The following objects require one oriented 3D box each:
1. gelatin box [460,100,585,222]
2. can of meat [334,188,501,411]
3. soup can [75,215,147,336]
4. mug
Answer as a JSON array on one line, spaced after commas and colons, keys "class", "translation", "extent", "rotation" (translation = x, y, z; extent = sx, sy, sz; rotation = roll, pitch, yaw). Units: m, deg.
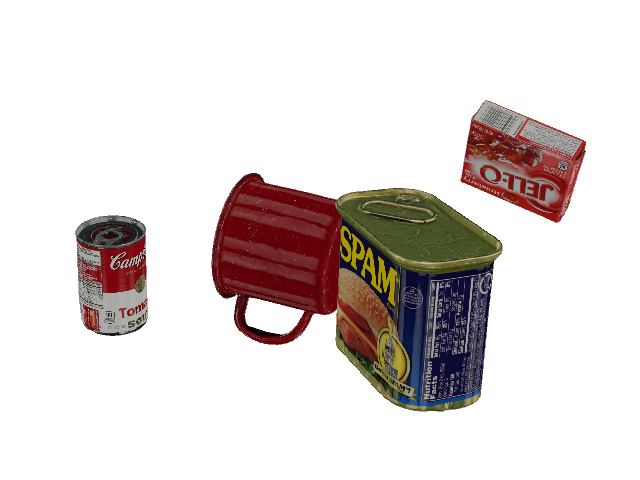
[{"class": "gelatin box", "translation": [0.159, -0.061, 0.842], "extent": [0.089, 0.030, 0.073], "rotation": [26, -34, 19]}, {"class": "can of meat", "translation": [0.046, 0.029, 0.550], "extent": [0.057, 0.084, 0.102], "rotation": [-7, 24, -21]}, {"class": "soup can", "translation": [-0.207, 0.035, 1.063], "extent": [0.068, 0.102, 0.068], "rotation": [2, 26, -1]}, {"class": "mug", "translation": [-0.024, 0.017, 0.757], "extent": [0.082, 0.117, 0.093], "rotation": [13, -9, 17]}]
